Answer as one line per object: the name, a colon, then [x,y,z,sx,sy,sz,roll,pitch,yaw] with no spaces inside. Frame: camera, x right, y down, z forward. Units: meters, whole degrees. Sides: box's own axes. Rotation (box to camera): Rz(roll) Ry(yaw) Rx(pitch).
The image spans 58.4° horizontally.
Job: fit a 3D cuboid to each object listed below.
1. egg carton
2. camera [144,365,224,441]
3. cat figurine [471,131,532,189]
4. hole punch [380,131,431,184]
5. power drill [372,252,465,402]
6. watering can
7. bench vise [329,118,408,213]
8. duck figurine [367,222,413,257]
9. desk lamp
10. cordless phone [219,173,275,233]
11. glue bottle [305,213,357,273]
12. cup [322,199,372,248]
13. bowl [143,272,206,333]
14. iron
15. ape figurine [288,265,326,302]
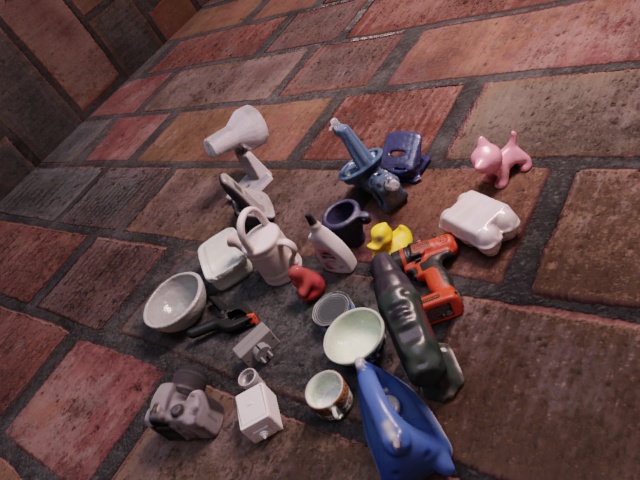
egg carton: [0.310,-0.034,1.118,0.107,0.070,0.149,-42,38,-11]
camera: [-0.265,0.313,1.132,0.142,0.101,0.137,-11,43,27]
cat figurine: [0.366,-0.173,1.189,0.128,0.118,0.067,-38,37,-5]
hole punch: [0.196,-0.197,1.361,0.108,0.091,0.101,9,54,42]
power drill: [0.153,0.153,0.912,0.075,0.209,0.229,-27,38,9]
watering can: [-0.134,0.009,1.291,0.172,0.195,0.101,-18,40,20]
bench vise: [0.111,-0.181,1.299,0.206,0.220,0.122,17,59,45]
duck figurine: [0.140,-0.001,1.192,0.105,0.086,0.077,-44,38,-13]
desk lamp: [-0.219,-0.241,1.611,0.117,0.214,0.203,17,60,46]
cordless phone: [-0.201,-0.121,1.490,0.094,0.186,0.147,-32,37,3]
glue bottle: [0.011,0.004,1.208,0.077,0.174,0.037,-1,48,35]
cup: [0.074,-0.030,1.264,0.117,0.095,0.092,0,49,36]
bowl: [-0.333,0.161,1.369,0.167,0.075,0.167,-20,39,18]
iron: [0.099,0.260,0.890,0.118,0.142,0.257,-32,37,2]
ape figurine: [-0.036,0.087,1.220,0.076,0.092,0.078,-16,41,22]
